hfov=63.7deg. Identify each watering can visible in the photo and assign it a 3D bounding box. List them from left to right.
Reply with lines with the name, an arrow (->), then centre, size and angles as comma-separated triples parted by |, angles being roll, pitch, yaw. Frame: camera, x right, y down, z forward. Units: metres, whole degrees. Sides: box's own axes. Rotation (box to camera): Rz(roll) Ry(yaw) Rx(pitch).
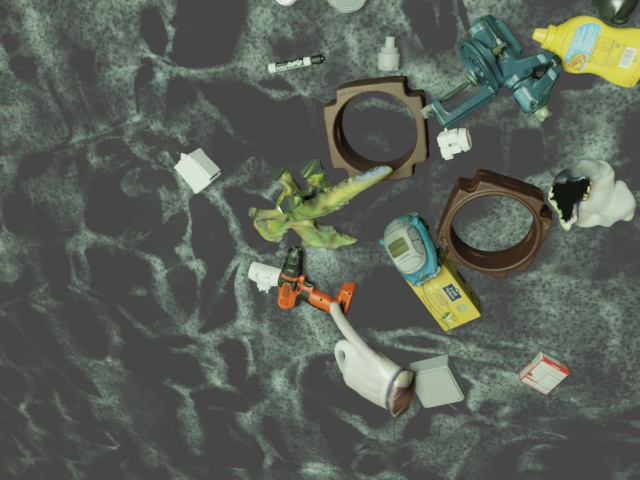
watering can -> 0.121, 0.305, 1.255 | 0.226, 0.106, 0.339 | 23, 143, 34

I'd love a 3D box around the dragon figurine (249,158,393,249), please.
dragon figurine -> 0.003, -0.058, 1.143 | 0.409, 0.125, 0.238 | -5, 149, 29

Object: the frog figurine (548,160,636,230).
frog figurine -> 0.536, -0.089, 1.002 | 0.160, 0.124, 0.135 | -6, 111, -21
